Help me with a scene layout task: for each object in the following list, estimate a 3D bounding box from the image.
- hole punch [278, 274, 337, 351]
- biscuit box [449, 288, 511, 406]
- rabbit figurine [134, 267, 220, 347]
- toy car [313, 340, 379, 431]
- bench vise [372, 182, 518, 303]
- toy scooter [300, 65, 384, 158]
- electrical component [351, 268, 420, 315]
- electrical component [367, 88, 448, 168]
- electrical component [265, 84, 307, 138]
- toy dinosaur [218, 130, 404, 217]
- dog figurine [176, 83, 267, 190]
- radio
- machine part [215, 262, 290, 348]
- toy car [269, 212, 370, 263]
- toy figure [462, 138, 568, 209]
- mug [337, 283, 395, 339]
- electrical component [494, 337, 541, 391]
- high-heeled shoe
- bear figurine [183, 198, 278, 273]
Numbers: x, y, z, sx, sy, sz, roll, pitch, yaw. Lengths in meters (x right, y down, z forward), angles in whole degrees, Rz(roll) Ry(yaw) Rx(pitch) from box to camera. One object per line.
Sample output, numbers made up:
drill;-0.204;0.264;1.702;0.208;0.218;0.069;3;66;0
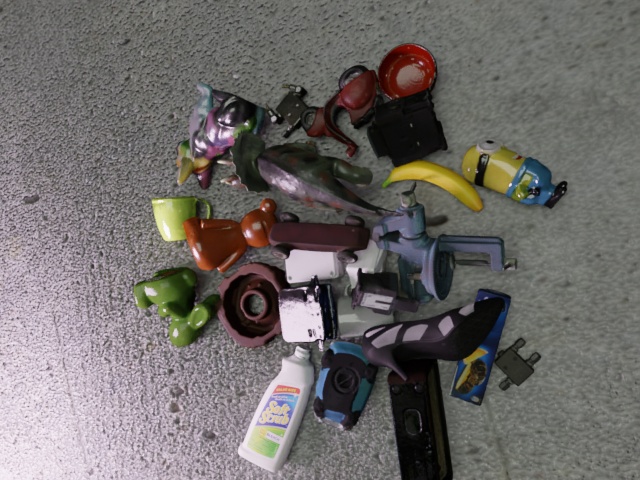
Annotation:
hole punch;-0.009;0.140;1.046;0.116;0.092;0.142;-10;82;44
biscuit box;0.290;0.189;0.970;0.059;0.063;0.202;15;94;19
rabbit figurine;-0.297;0.148;1.178;0.159;0.121;0.170;-11;103;13
toy car;0.053;0.277;1.032;0.109;0.103;0.161;13;82;16
bench vise;0.222;0.014;0.953;0.241;0.129;0.223;2;105;30
toy scooter;0.058;-0.245;1.062;0.184;0.075;0.135;-39;76;18
electrical component;0.120;0.097;0.978;0.119;0.048;0.074;6;135;-1
electrical component;0.158;-0.203;1.003;0.134;0.058;0.114;-18;123;20
electrical component;-0.064;-0.274;1.122;0.102;0.045;0.078;-41;74;15
toy dinosaur;-0.042;-0.121;1.003;0.405;0.192;0.131;24;111;49
dog figurine;-0.225;-0.206;1.145;0.192;0.108;0.219;28;102;32
radio;0.183;0.336;0.968;0.073;0.131;0.229;-10;85;21
machine part;-0.132;0.135;1.130;0.180;0.056;0.179;0;90;20
toy car;-0.002;-0.003;1.023;0.202;0.053;0.089;3;63;20
toy figure;0.340;-0.114;0.953;0.180;0.082;0.089;34;98;15
mug;0.091;0.135;1.043;0.107;0.080;0.109;-3;74;9
electrical component;0.348;0.226;0.969;0.063;0.021;0.094;45;104;16
high-heeled shoe;0.194;0.153;0.958;0.249;0.086;0.145;-34;34;-5
bear figurine;-0.177;-0.015;1.129;0.196;0.132;0.120;-26;110;-10
